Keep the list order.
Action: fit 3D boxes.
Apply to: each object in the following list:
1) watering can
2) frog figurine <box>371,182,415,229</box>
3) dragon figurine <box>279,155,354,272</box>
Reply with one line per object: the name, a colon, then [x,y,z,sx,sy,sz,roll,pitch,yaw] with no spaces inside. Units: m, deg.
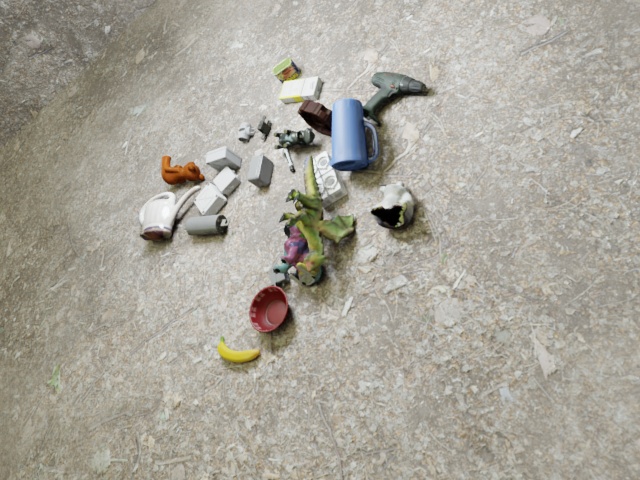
watering can: [-0.664,-0.114,2.228,0.345,0.102,0.229,-13,61,27]
frog figurine: [0.241,-0.113,1.673,0.136,0.121,0.163,-30,18,28]
dragon figurine: [0.005,-0.088,1.739,0.120,0.242,0.419,-41,26,58]
